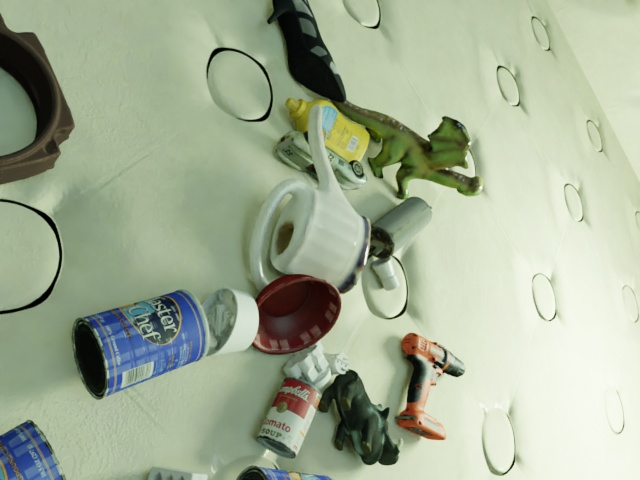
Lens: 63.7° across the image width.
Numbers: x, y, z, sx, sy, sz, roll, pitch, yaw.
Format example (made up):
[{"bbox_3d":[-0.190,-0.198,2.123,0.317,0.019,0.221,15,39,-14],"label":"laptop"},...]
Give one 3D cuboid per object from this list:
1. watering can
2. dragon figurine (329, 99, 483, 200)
[{"bbox_3d":[0.003,-0.046,0.916,0.222,0.104,0.350,27,79,-33],"label":"watering can"},{"bbox_3d":[0.206,-0.211,1.089,0.405,0.241,0.124,41,58,-28],"label":"dragon figurine"}]
